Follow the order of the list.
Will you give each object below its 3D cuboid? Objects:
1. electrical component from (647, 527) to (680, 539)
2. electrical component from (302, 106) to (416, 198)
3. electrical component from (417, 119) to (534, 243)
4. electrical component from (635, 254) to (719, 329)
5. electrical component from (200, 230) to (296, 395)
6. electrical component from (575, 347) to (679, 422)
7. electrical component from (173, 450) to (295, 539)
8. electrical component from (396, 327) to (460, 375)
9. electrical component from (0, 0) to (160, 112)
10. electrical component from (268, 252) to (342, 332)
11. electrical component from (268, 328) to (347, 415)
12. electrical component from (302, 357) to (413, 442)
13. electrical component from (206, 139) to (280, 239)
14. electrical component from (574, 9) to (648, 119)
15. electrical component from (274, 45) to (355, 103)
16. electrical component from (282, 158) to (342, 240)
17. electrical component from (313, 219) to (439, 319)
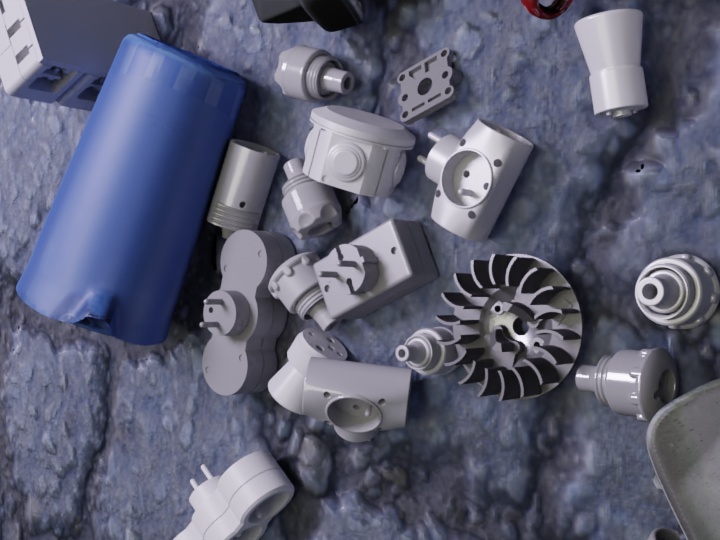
[{"bbox_3d":[0.192,0.192,0.675,0.040,0.040,0.046,37,116,32],"label":"electrical component"},{"bbox_3d":[-0.002,-0.090,0.805,0.080,0.080,0.051,27,109,35],"label":"electrical component"},{"bbox_3d":[0.073,-0.072,0.768,0.079,0.044,0.077,36,110,32],"label":"electrical component"},{"bbox_3d":[0.191,0.013,0.665,0.048,0.062,0.048,-1,88,37],"label":"electrical component"},{"bbox_3d":[-0.102,0.035,0.879,0.052,0.074,0.138,16,98,36],"label":"electrical component"},{"bbox_3d":[0.170,0.072,0.692,0.062,0.048,0.048,2,90,44],"label":"electrical component"},{"bbox_3d":[-0.118,0.197,0.900,0.073,0.052,0.138,50,117,27],"label":"electrical component"},{"bbox_3d":[0.048,0.059,0.773,0.035,0.061,0.035,-1,88,37],"label":"electrical component"},{"bbox_3d":[-0.247,-0.191,0.947,0.062,0.150,0.089,-32,70,31],"label":"electrical component"},{"bbox_3d":[-0.039,0.020,0.852,0.048,0.048,0.062,-48,69,26],"label":"electrical component"},{"bbox_3d":[-0.041,0.080,0.850,0.045,0.045,0.055,44,113,30],"label":"electrical component"},{"bbox_3d":[-0.002,0.103,0.812,0.077,0.044,0.079,7,135,5],"label":"electrical component"},{"bbox_3d":[-0.099,-0.064,0.899,0.043,0.043,0.081,28,105,34],"label":"electrical component"},{"bbox_3d":[0.167,-0.132,0.702,0.044,0.044,0.065,-9,88,37],"label":"electrical component"},{"bbox_3d":[-0.033,-0.153,0.852,0.062,0.043,0.043,20,100,35],"label":"electrical component"},{"bbox_3d":[-0.042,-0.059,0.856,0.043,0.043,0.062,-35,67,31],"label":"electrical component"},{"bbox_3d":[0.000,0.000,0.802,0.083,0.076,0.047,-30,71,33],"label":"electrical component"}]
